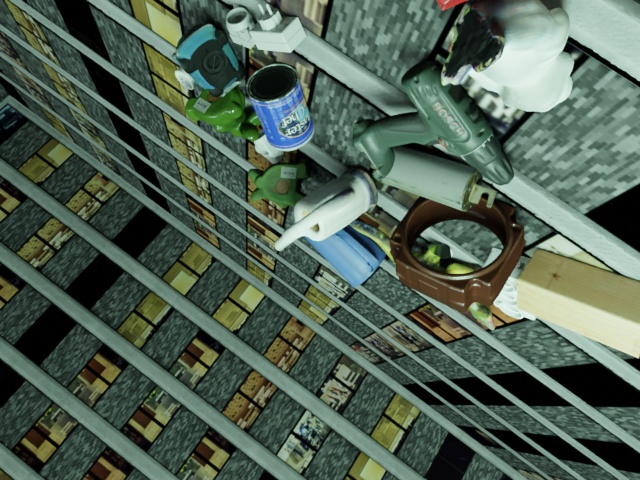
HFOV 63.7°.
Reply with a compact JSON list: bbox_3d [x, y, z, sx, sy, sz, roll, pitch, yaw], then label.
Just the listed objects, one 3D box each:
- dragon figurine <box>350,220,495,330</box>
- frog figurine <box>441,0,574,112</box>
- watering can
[{"bbox_3d":[0.250,0.083,1.246,0.413,0.123,0.239,33,169,15],"label":"dragon figurine"},{"bbox_3d":[0.237,-0.216,0.601,0.159,0.124,0.135,5,160,-20],"label":"frog figurine"},{"bbox_3d":[0.004,-0.059,1.169,0.104,0.226,0.344,58,161,-1],"label":"watering can"}]
